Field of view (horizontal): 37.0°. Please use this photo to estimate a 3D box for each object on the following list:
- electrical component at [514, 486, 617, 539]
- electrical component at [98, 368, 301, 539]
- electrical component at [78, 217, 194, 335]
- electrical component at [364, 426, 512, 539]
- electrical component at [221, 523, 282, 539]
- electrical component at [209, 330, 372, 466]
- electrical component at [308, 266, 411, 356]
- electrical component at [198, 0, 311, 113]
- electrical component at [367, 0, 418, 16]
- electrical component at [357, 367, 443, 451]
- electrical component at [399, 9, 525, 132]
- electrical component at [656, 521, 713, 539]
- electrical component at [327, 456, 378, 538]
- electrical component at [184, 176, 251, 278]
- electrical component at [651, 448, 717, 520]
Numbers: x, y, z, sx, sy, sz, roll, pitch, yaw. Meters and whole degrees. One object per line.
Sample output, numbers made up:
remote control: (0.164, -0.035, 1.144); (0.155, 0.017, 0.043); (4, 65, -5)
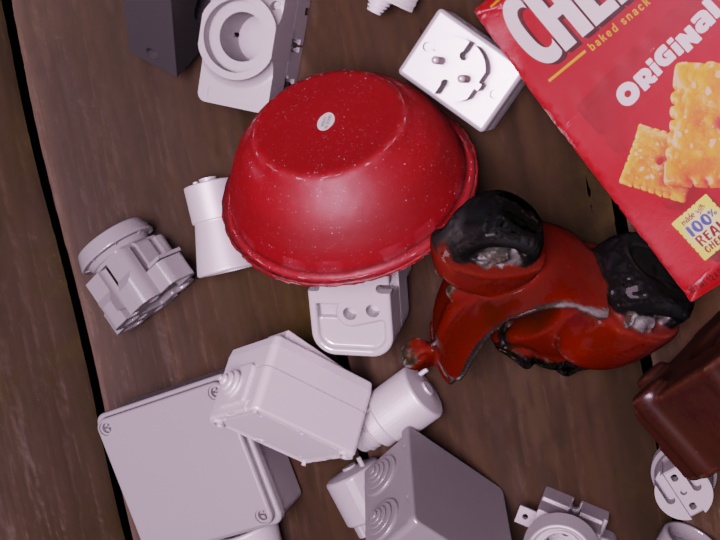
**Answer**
electrical component: (0.131, 0.173, 0.691); (0.066, 0.055, 0.048); (21, 104, 12)
electrical component: (-0.113, 0.133, 0.757); (0.109, 0.056, 0.108); (-20, 93, 19)
electrical component: (-0.158, 0.001, 0.747); (0.078, 0.058, 0.057); (-39, 84, 36)
electrical component: (0.049, 0.162, 0.684); (0.100, 0.099, 0.048); (36, 114, -20)
electrical component: (-0.069, 0.206, 0.762); (0.045, 0.045, 0.055); (-22, 93, 19)
electrical component: (-0.049, 0.080, 0.701); (0.096, 0.061, 0.062); (30, 151, -27)
electrical component: (0.000, 0.000, 0.694); (0.054, 0.059, 0.095); (2, 113, 16)
electrical component: (-0.069, -0.150, 0.697); (0.050, 0.056, 0.089); (14, 103, 14)
electrical component: (0.027, -0.196, 0.667); (0.043, 0.043, 0.081); (31, 106, 10)
electrical component: (0.019, 0.098, 0.720); (0.078, 0.040, 0.040); (-38, 87, 19)
electrical component: (0.061, -0.121, 0.652); (0.066, 0.077, 0.047); (37, 107, 8)
electrical component: (0.201, 0.190, 0.682); (0.040, 0.040, 0.046); (27, 112, 11)
electrical component: (0.009, 0.165, 0.734); (0.040, 0.040, 0.078); (-28, 90, 19)
electrical component: (-0.097, -0.031, 0.734); (0.044, 0.044, 0.065); (-14, 90, 18)
electrical component: (0.201, 0.130, 0.668); (0.040, 0.046, 0.040); (3, 100, 16)
